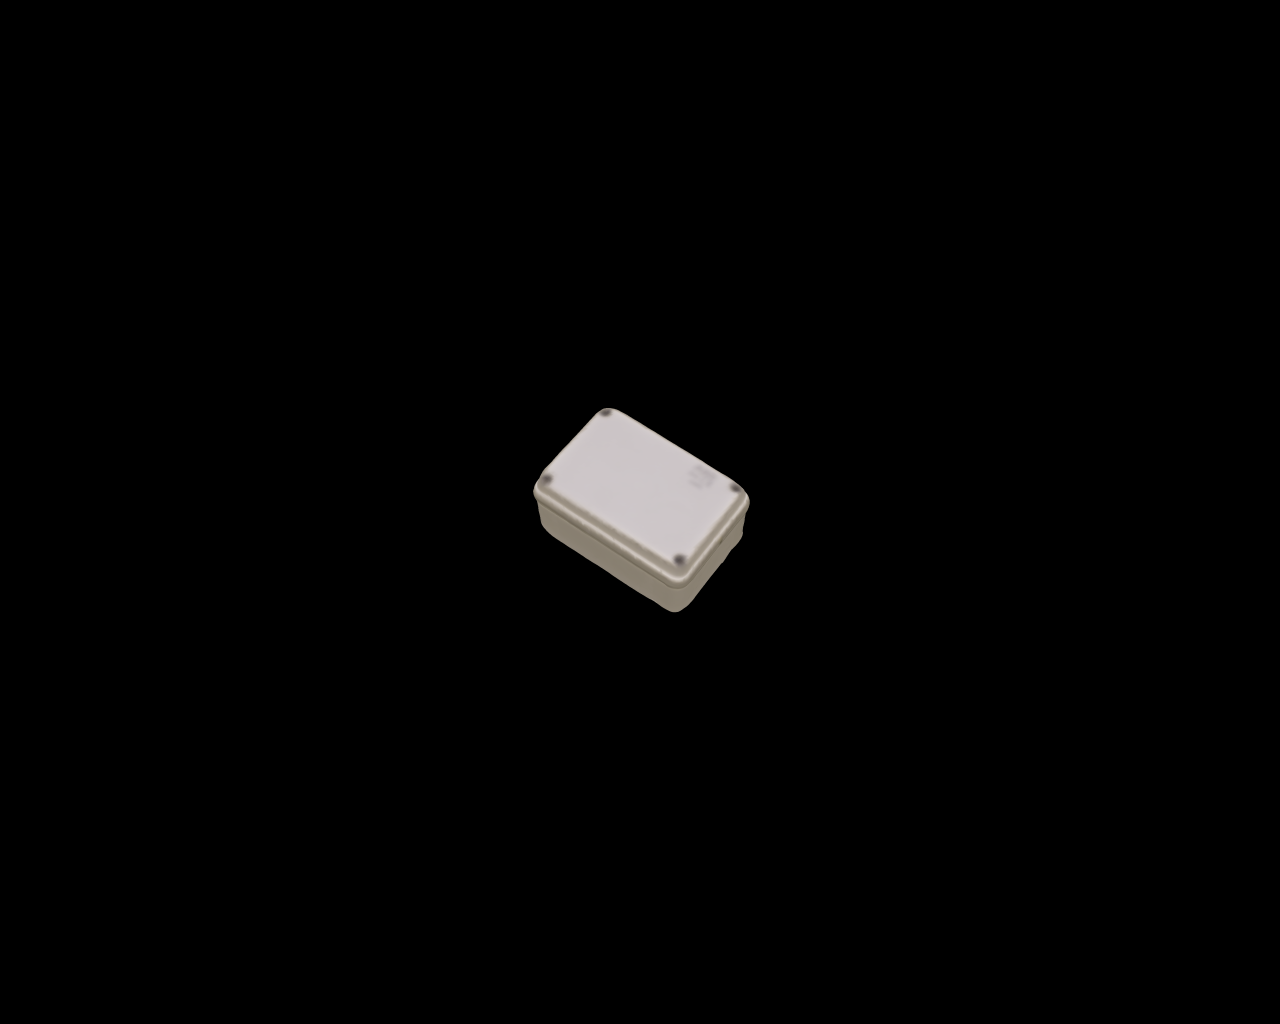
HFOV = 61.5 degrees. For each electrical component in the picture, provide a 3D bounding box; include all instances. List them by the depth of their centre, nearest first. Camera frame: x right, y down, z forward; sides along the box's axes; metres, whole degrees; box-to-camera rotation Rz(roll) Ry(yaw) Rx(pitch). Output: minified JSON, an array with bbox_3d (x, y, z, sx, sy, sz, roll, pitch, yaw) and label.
[{"bbox_3d":[0.001,-0.003,0.650,0.113,0.078,0.057,32,-26,18],"label":"electrical component"}]
